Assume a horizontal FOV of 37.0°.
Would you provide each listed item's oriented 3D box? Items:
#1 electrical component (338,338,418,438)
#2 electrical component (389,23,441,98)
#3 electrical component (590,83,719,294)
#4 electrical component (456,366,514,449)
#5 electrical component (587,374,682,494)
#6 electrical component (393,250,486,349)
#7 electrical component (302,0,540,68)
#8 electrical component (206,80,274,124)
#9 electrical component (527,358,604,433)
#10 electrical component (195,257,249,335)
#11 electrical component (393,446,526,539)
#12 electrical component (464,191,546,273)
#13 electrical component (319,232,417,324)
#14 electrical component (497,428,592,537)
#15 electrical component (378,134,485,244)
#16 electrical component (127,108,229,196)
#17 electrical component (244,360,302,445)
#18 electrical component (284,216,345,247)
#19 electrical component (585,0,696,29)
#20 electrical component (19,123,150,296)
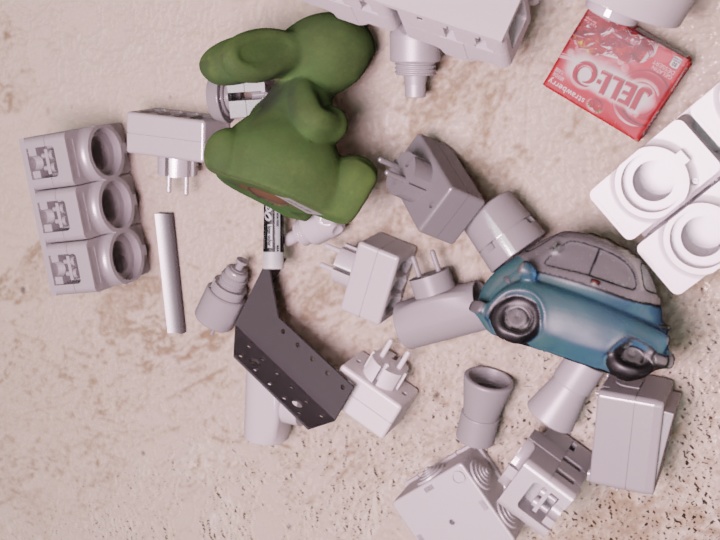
[{"bbox_3d":[0.019,0.097,0.966,0.066,0.047,0.076,34,114,12],"label":"electrical component"},{"bbox_3d":[0.046,-0.174,0.889,0.043,0.043,0.062,6,106,22],"label":"electrical component"},{"bbox_3d":[0.278,-0.079,0.801,0.186,0.060,0.105,-42,84,26],"label":"electrical component"},{"bbox_3d":[0.106,0.122,0.938,0.044,0.044,0.065,18,114,19],"label":"electrical component"},{"bbox_3d":[0.224,0.138,0.878,0.061,0.062,0.096,8,106,22],"label":"electrical component"},{"bbox_3d":[0.066,0.022,0.929,0.077,0.043,0.079,-17,95,26],"label":"electrical component"},{"bbox_3d":[0.048,-0.238,0.838,0.186,0.060,0.105,22,82,17],"label":"electrical component"},{"bbox_3d":[-0.104,-0.156,0.958,0.055,0.048,0.066,-1,103,16],"label":"electrical component"},{"bbox_3d":[0.176,0.098,0.902,0.044,0.044,0.065,34,109,13],"label":"electrical component"},{"bbox_3d":[-0.126,0.023,1.015,0.040,0.040,0.078,34,113,13],"label":"electrical component"},{"bbox_3d":[0.090,0.216,0.964,0.100,0.048,0.099,-36,87,27],"label":"electrical component"},{"bbox_3d":[0.117,-0.032,0.887,0.055,0.055,0.047,-39,82,26],"label":"electrical component"},{"bbox_3d":[0.000,0.000,0.950,0.077,0.047,0.065,22,111,17],"label":"electrical component"},{"bbox_3d":[0.154,0.172,0.902,0.056,0.089,0.050,36,114,12],"label":"electrical component"},{"bbox_3d":[0.047,-0.073,0.876,0.047,0.076,0.083,-54,36,25],"label":"electrical component"},{"bbox_3d":[-0.169,-0.107,0.997,0.083,0.047,0.075,10,106,21],"label":"electrical component"},{"bbox_3d":[-0.071,0.125,1.015,0.079,0.043,0.077,10,107,21],"label":"electrical component"},{"bbox_3d":[-0.044,-0.038,0.967,0.061,0.035,0.035,-26,92,30],"label":"electrical component"},{"bbox_3d":[0.195,-0.213,0.781,0.108,0.108,0.060,29,119,15],"label":"electrical component"},{"bbox_3d":[-0.256,-0.059,1.024,0.062,0.089,0.150,-4,101,25],"label":"electrical component"}]
